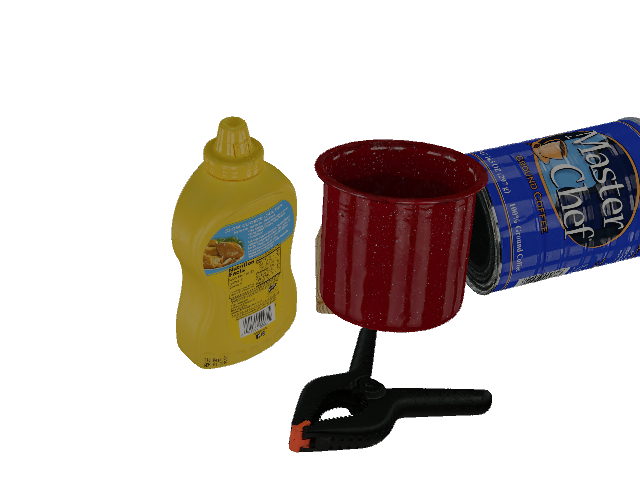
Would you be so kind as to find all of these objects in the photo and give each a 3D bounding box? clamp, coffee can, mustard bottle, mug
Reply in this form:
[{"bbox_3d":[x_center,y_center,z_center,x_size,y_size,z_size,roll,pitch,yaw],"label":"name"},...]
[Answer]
[{"bbox_3d":[0.055,0.154,1.025,0.165,0.036,0.209,24,32,29],"label":"clamp"},{"bbox_3d":[0.170,-0.025,0.770,0.140,0.103,0.103,-13,3,-11],"label":"coffee can"},{"bbox_3d":[-0.060,-0.002,0.760,0.096,0.192,0.058,-25,46,-30],"label":"mustard bottle"},{"bbox_3d":[0.045,-0.007,0.598,0.093,0.081,0.117,9,25,14],"label":"mug"}]

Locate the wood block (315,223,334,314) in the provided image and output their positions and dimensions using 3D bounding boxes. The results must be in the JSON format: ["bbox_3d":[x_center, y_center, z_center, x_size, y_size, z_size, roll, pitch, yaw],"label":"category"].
[{"bbox_3d":[0.055,-0.004,1.162,0.091,0.090,0.206,4,25,8],"label":"wood block"}]
